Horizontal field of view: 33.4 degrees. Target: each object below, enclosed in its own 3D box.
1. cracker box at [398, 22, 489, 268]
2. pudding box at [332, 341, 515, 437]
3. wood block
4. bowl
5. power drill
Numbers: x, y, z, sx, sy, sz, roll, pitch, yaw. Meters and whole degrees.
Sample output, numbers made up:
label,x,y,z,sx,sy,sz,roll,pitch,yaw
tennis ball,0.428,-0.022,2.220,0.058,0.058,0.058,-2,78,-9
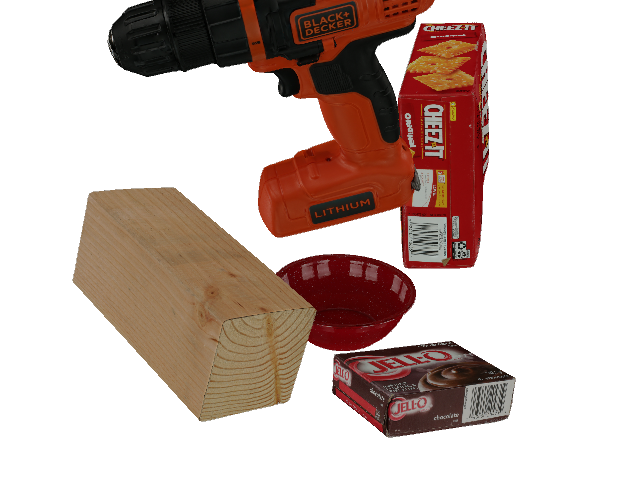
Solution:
label,x,y,z,sx,sy,sz,roll,pitch,yaw
cracker box,0.118,-0.094,0.985,0.072,0.164,0.213,1,27,11
pudding box,0.078,0.112,0.820,0.113,0.039,0.090,-1,15,-27
wood block,-0.108,0.043,0.861,0.090,0.091,0.206,-6,32,-41
bowl,0.024,0.075,1.183,0.162,0.055,0.162,1,28,-1
power drill,-0.017,-0.084,0.638,0.184,0.057,0.187,-13,-39,-1
